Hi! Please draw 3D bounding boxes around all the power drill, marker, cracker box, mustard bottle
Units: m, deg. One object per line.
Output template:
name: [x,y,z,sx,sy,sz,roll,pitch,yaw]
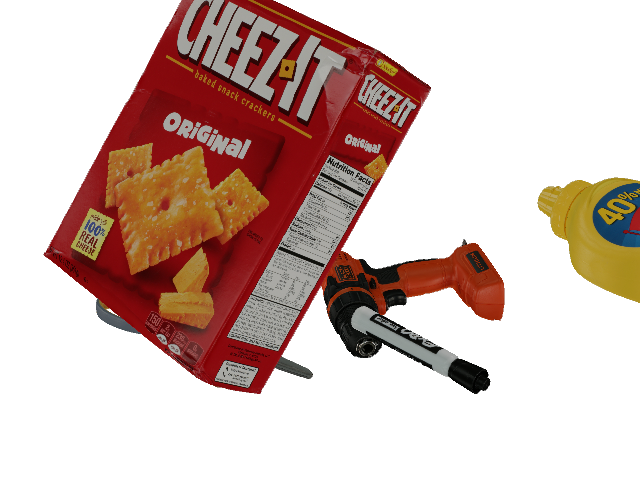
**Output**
power drill: [0.097,0.059,1.145,0.187,0.057,0.184,-5,29,-9]
marker: [0.072,0.079,0.770,0.121,0.020,0.020,26,17,39]
cracker box: [-0.058,-0.040,0.655,0.164,0.214,0.072,33,6,36]
mustard bottle: [0.214,0.005,0.661,0.096,0.058,0.192,-28,37,-30]

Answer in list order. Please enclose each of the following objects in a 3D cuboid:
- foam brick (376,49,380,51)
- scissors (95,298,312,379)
foam brick: [0.009,-0.146,0.960,0.078,0.051,0.053,-7,19,-23]
scissors: [-0.092,0.070,0.915,0.202,0.016,0.096,13,26,10]
